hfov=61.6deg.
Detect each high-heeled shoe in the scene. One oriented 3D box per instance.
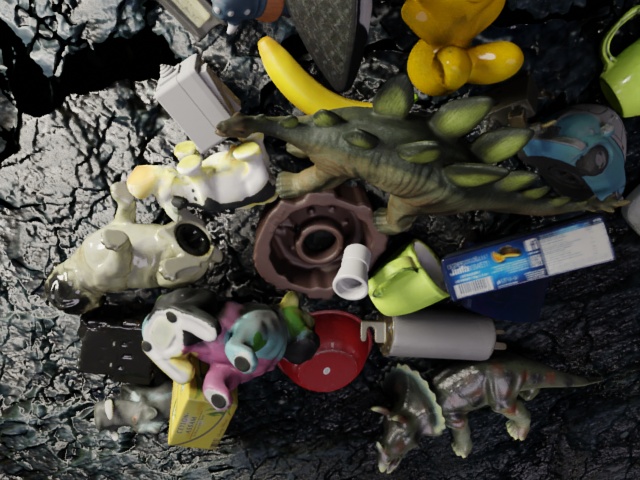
[{"bbox_3d":[0.038,-0.269,0.485,0.145,0.086,0.248,-30,124,-43],"label":"high-heeled shoe"}]

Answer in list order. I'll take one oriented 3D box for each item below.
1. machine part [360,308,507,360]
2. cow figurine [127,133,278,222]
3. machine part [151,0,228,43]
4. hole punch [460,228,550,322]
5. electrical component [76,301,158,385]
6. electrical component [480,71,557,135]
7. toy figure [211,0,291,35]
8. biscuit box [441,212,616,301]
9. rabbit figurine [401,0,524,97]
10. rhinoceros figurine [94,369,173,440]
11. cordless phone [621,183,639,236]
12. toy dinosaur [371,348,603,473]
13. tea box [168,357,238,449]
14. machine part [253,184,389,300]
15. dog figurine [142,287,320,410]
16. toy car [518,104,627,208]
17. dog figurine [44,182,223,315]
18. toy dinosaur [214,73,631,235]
[{"bbox_3d":[0.178,0.143,0.829,0.243,0.079,0.079,6,122,-12],"label":"machine part"},{"bbox_3d":[-0.137,-0.067,0.643,0.167,0.068,0.098,-15,131,2],"label":"cow figurine"},{"bbox_3d":[-0.101,-0.268,0.529,0.084,0.039,0.139,41,111,-21],"label":"machine part"},{"bbox_3d":[0.266,0.058,0.781,0.116,0.092,0.142,-5,128,-2],"label":"hole punch"},{"bbox_3d":[-0.273,0.146,0.768,0.134,0.058,0.114,9,124,-15],"label":"electrical component"},{"bbox_3d":[0.231,-0.153,0.630,0.078,0.102,0.045,-23,124,36],"label":"electrical component"},{"bbox_3d":[-0.038,-0.237,0.517,0.154,0.058,0.064,-20,133,-30],"label":"toy figure"},{"bbox_3d":[0.261,0.022,0.693,0.203,0.063,0.059,-18,91,20],"label":"biscuit box"},{"bbox_3d":[0.140,-0.218,0.550,0.122,0.162,0.173,-13,144,-15],"label":"rabbit figurine"},{"bbox_3d":[-0.237,0.247,0.810,0.190,0.112,0.073,-3,127,-17],"label":"rhinoceros figurine"},{"bbox_3d":[0.512,-0.029,0.704,0.088,0.184,0.146,30,114,-31],"label":"cordless phone"},{"bbox_3d":[0.264,0.246,0.896,0.405,0.131,0.192,-26,125,1],"label":"toy dinosaur"},{"bbox_3d":[-0.161,0.187,0.745,0.068,0.170,0.098,15,119,-19],"label":"tea box"},{"bbox_3d":[-0.001,-0.002,0.714,0.179,0.056,0.179,-4,125,-6],"label":"machine part"},{"bbox_3d":[-0.100,0.112,0.712,0.192,0.219,0.108,33,114,11],"label":"dog figurine"},{"bbox_3d":[0.332,-0.114,0.669,0.161,0.109,0.103,30,90,-34],"label":"toy car"},{"bbox_3d":[-0.240,0.040,0.689,0.172,0.121,0.190,30,128,-23],"label":"dog figurine"},{"bbox_3d":[0.120,-0.076,0.591,0.471,0.105,0.198,10,164,-23],"label":"toy dinosaur"}]
